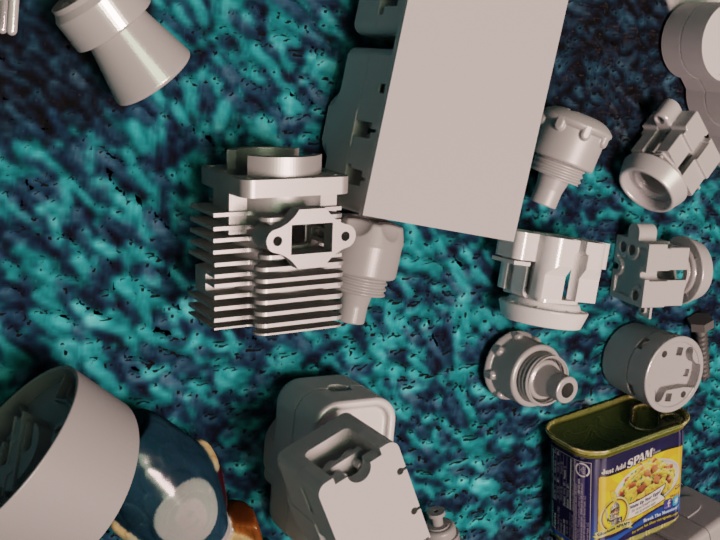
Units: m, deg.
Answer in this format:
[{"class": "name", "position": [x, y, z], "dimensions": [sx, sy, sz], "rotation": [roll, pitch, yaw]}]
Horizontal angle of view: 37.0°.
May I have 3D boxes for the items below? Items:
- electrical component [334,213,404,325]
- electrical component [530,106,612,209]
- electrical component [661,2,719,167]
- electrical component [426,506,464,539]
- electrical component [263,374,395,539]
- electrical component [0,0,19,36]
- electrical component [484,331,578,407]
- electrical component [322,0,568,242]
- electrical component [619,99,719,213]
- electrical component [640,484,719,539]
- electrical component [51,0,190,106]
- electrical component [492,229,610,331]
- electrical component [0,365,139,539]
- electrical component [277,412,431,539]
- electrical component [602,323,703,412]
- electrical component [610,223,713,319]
[{"class": "electrical component", "position": [0.000, 0.000, 0.625], "dimensions": [0.043, 0.043, 0.062], "rotation": [7, 100, -32]}, {"class": "electrical component", "position": [0.128, -0.070, 0.683], "dimensions": [0.048, 0.048, 0.062], "rotation": [16, 101, -33]}, {"class": "electrical component", "position": [0.268, -0.121, 0.735], "dimensions": [0.052, 0.074, 0.138], "rotation": [-45, 120, -13]}, {"class": "electrical component", "position": [0.055, 0.192, 0.708], "dimensions": [0.040, 0.040, 0.078], "rotation": [-19, 111, -26]}, {"class": "electrical component", "position": [-0.020, 0.112, 0.632], "dimensions": [0.054, 0.059, 0.095], "rotation": [-2, 103, -30]}, {"class": "electrical component", "position": [-0.154, -0.144, 0.476], "dimensions": [0.043, 0.077, 0.079], "rotation": [1, 102, -31]}, {"class": "electrical component", "position": [0.115, 0.069, 0.699], "dimensions": [0.048, 0.062, 0.048], "rotation": [-8, 106, -29]}, {"class": "electrical component", "position": [0.049, -0.119, 0.612], "dimensions": [0.105, 0.060, 0.186], "rotation": [8, 97, -32]}, {"class": "electrical component", "position": [0.208, -0.073, 0.730], "dimensions": [0.055, 0.048, 0.066], "rotation": [-50, 122, -20]}, {"class": "electrical component", "position": [0.249, 0.222, 0.818], "dimensions": [0.061, 0.062, 0.096], "rotation": [-27, 115, -23]}, {"class": "electrical component", "position": [-0.117, -0.115, 0.525], "dimensions": [0.045, 0.045, 0.055], "rotation": [-44, 120, -14]}, {"class": "electrical component", "position": [0.121, 0.006, 0.690], "dimensions": [0.078, 0.058, 0.057], "rotation": [6, 97, -32]}, {"class": "electrical component", "position": [-0.157, 0.095, 0.523], "dimensions": [0.064, 0.099, 0.099], "rotation": [37, 83, -38]}, {"class": "electrical component", "position": [-0.003, 0.129, 0.575], "dimensions": [0.050, 0.056, 0.089], "rotation": [-29, 116, -22]}, {"class": "electrical component", "position": [0.206, 0.067, 0.761], "dimensions": [0.055, 0.047, 0.055], "rotation": [-8, 107, -29]}, {"class": "electrical component", "position": [0.210, 0.000, 0.749], "dimensions": [0.055, 0.048, 0.066], "rotation": [-1, 103, -23]}]
